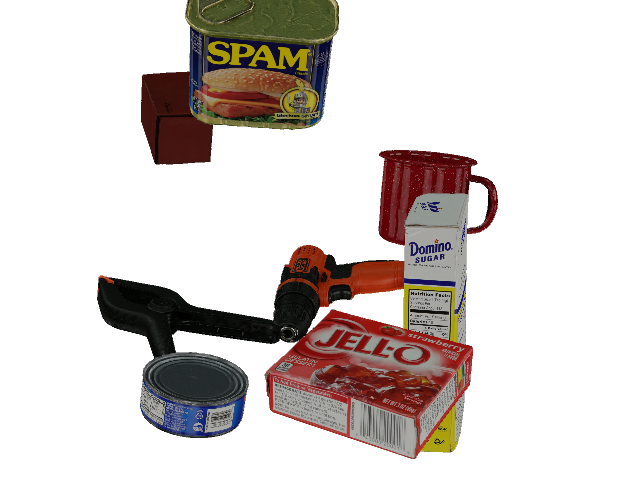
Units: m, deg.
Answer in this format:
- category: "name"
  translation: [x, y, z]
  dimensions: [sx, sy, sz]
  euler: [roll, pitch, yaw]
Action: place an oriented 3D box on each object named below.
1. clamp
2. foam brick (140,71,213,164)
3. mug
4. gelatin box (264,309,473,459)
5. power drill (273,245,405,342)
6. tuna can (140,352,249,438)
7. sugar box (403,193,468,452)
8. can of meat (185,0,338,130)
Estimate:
- category: "clamp"
  translation: [-0.168, 0.085, 1.119]
  dimensions: [0.210, 0.036, 0.164]
  euler: [19, 20, 28]
- category: "foam brick"
  translation: [-0.131, -0.112, 0.966]
  dimensions: [0.053, 0.051, 0.078]
  euler: [-5, 38, -17]
- category: "mug"
  translation: [0.110, -0.038, 1.011]
  dimensions: [0.117, 0.081, 0.093]
  euler: [8, 12, 18]
- category: "gelatin box"
  translation: [0.026, 0.073, 0.570]
  dimensions: [0.089, 0.030, 0.073]
  euler: [14, 31, 27]
- category: "power drill"
  translation: [0.042, 0.059, 1.226]
  dimensions: [0.188, 0.057, 0.184]
  euler: [0, 28, 8]
- category: "tuna can"
  translation: [-0.102, 0.125, 0.864]
  dimensions: [0.086, 0.034, 0.086]
  euler: [8, 20, -3]
- category: "sugar box"
  translation: [0.085, 0.060, 0.798]
  dimensions: [0.048, 0.176, 0.093]
  euler: [0, 16, 12]
- category: "can of meat"
  translation: [-0.042, -0.126, 0.740]
  dimensions: [0.102, 0.057, 0.084]
  euler: [4, -43, -4]
